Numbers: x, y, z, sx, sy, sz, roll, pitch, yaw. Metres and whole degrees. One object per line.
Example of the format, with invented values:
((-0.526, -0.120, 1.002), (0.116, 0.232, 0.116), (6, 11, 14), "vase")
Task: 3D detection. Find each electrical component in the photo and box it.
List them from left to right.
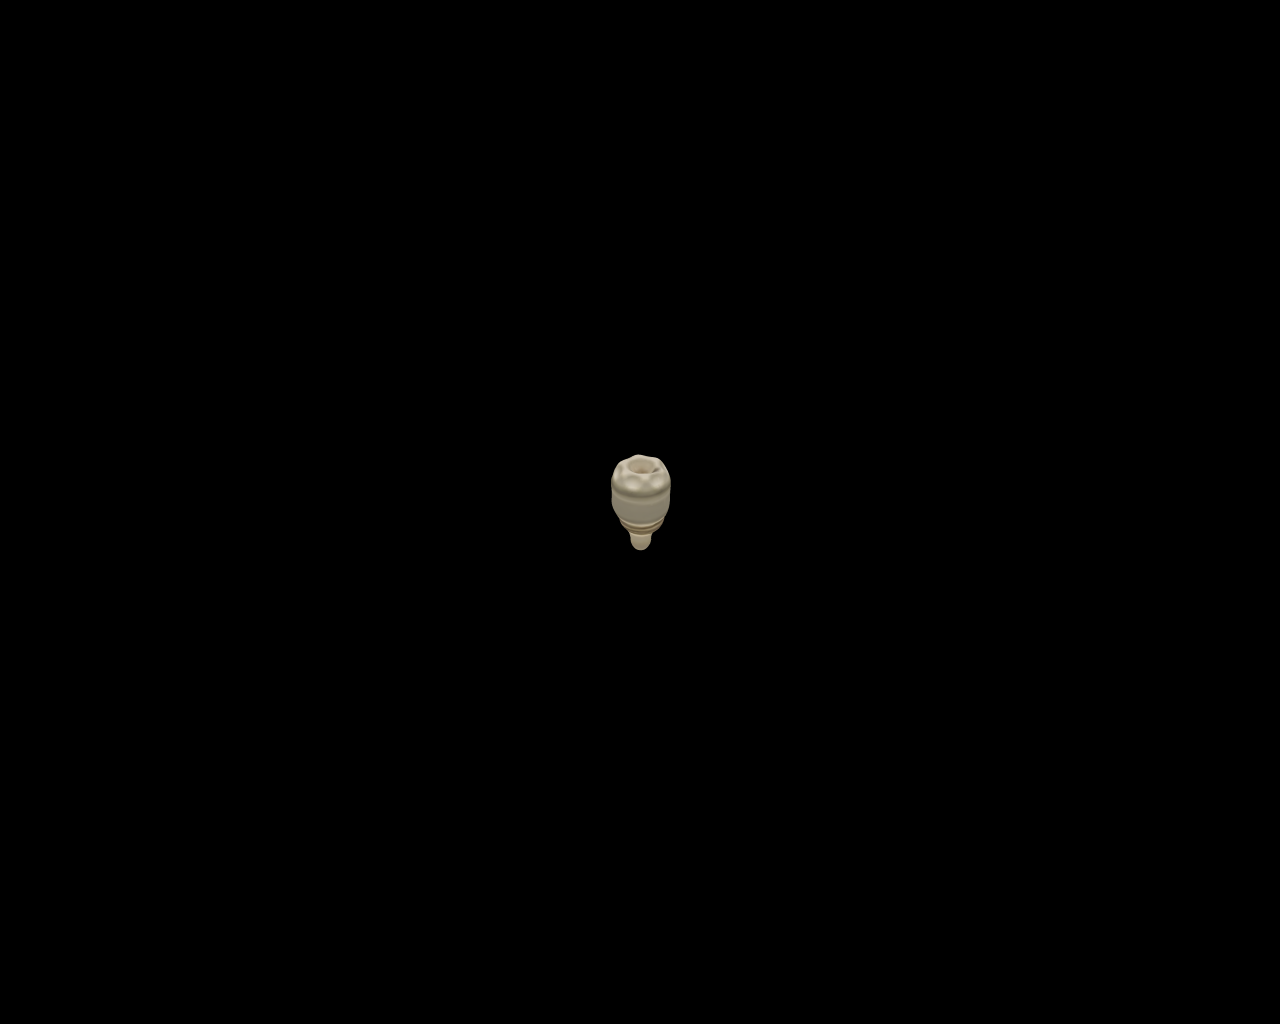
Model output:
((0.001, -0.003, 0.650), (0.035, 0.061, 0.035), (0, 33, 0), "electrical component")
